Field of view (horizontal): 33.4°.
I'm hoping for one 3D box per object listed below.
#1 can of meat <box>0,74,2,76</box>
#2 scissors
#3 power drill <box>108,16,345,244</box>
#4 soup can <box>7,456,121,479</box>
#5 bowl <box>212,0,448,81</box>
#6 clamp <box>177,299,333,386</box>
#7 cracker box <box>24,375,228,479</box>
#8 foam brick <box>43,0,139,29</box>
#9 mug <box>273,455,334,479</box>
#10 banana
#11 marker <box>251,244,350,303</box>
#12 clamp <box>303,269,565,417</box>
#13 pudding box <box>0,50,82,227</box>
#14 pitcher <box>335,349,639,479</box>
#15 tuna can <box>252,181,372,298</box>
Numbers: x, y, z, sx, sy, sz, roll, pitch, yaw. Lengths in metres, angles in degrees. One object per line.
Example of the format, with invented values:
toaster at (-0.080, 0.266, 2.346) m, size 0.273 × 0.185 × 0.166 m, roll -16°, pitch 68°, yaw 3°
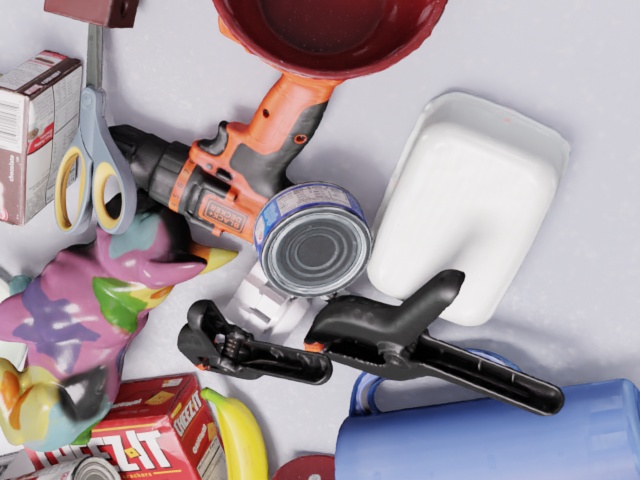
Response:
can of meat at (-0.273, -0.073, 0.841) m, size 0.057 × 0.102 × 0.084 m, roll 16°, pitch 123°, yaw 11°
scissors at (-0.160, -0.092, 0.801) m, size 0.096 × 0.016 × 0.202 m, roll 29°, pitch 111°, yaw 34°
power drill at (-0.066, -0.092, 0.799) m, size 0.184 × 0.057 × 0.188 m, roll 25°, pitch 124°, yaw 0°
soup can at (-0.230, 0.232, 0.934) m, size 0.102 × 0.068 × 0.068 m, roll -20°, pitch 111°, yaw 26°
bowl at (0.004, -0.174, 0.705) m, size 0.162 × 0.055 × 0.162 m, roll 1°, pitch 79°, yaw -5°
clamp at (-0.077, 0.083, 0.851) m, size 0.120 × 0.039 × 0.172 m, roll 36°, pitch 156°, yaw -22°
cracker box at (-0.162, 0.240, 0.997) m, size 0.164 × 0.072 × 0.213 m, roll -10°, pitch 114°, yaw 21°
foam brick at (-0.157, -0.193, 0.758) m, size 0.051 × 0.053 × 0.078 m, roll 16°, pitch 103°, yaw 6°
mug at (0.009, 0.245, 0.948) m, size 0.117 × 0.093 × 0.081 m, roll -5°, pitch 114°, yaw -11°
banana at (-0.075, 0.226, 0.946) m, size 0.037 × 0.069 × 0.198 m, roll -8°, pitch 85°, yaw 55°
marker at (-0.003, 0.034, 0.869) m, size 0.121 × 0.020 × 0.020 m, roll 37°, pitch 121°, yaw -6°
clamp at (0.074, 0.083, 0.815) m, size 0.210 × 0.036 × 0.164 m, roll -8°, pitch 135°, yaw 49°
pudding box at (-0.222, -0.079, 0.829) m, size 0.039 × 0.090 × 0.114 m, roll 17°, pitch 121°, yaw 7°
pitcher at (0.139, 0.174, 0.853) m, size 0.243 × 0.145 × 0.149 m, roll -15°, pitch 125°, yaw 19°
tuna can at (-0.005, 0.001, 0.790) m, size 0.086 × 0.034 × 0.086 m, roll -7°, pitch 127°, yaw -9°
